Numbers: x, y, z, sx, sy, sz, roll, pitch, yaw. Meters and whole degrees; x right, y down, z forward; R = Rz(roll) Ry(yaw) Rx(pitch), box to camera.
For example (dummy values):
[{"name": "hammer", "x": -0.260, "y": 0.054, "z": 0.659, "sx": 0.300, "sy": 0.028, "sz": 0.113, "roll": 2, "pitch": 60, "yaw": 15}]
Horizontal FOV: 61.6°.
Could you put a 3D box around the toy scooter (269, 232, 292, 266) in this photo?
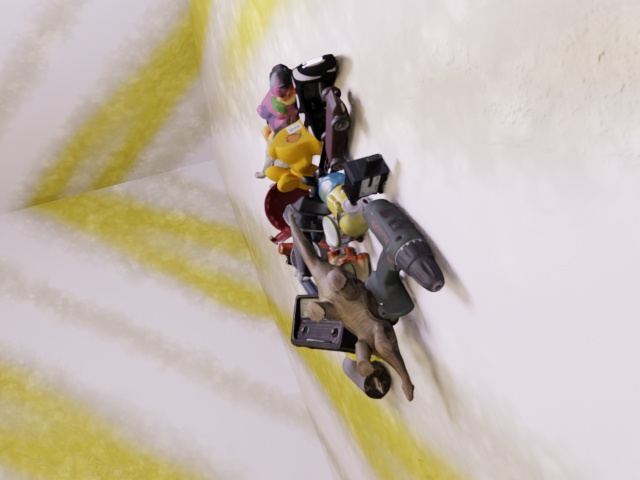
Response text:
[{"name": "toy scooter", "x": -0.084, "y": 0.013, "z": 1.666, "sx": 0.075, "sy": 0.135, "sz": 0.183, "roll": -136, "pitch": 31, "yaw": -61}]

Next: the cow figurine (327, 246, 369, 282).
[{"name": "cow figurine", "x": 0.063, "y": 0.084, "z": 1.294, "sx": 0.195, "sy": 0.085, "sz": 0.127, "roll": -163, "pitch": 63, "yaw": -73}]

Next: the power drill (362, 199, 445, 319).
[{"name": "power drill", "x": 0.138, "y": 0.053, "z": 0.955, "sx": 0.207, "sy": 0.086, "sz": 0.232, "roll": 83, "pitch": 164, "yaw": -50}]

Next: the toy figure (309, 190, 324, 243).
[{"name": "toy figure", "x": -0.009, "y": -0.070, "z": 1.382, "sx": 0.064, "sy": 0.058, "sz": 0.154, "roll": 61, "pitch": -143, "yaw": -77}]

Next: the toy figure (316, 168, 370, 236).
[{"name": "toy figure", "x": 0.051, "y": -0.083, "z": 1.135, "sx": 0.180, "sy": 0.082, "sz": 0.089, "roll": 53, "pitch": 168, "yaw": 43}]

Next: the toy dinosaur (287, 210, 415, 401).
[{"name": "toy dinosaur", "x": 0.052, "y": 0.117, "z": 1.088, "sx": 0.471, "sy": 0.105, "sz": 0.198, "roll": 55, "pitch": -164, "yaw": 12}]

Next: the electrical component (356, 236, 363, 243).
[{"name": "electrical component", "x": 0.073, "y": -0.029, "z": 1.231, "sx": 0.094, "sy": 0.021, "sz": 0.063, "roll": -140, "pitch": 35, "yaw": -63}]

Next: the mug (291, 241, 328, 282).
[{"name": "mug", "x": -0.019, "y": 0.056, "z": 1.364, "sx": 0.107, "sy": 0.081, "sz": 0.109, "roll": 5, "pitch": -80, "yaw": -67}]

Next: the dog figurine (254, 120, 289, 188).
[{"name": "dog figurine", "x": -0.086, "y": -0.239, "z": 1.490, "sx": 0.172, "sy": 0.121, "sz": 0.190, "roll": 27, "pitch": 123, "yaw": 13}]

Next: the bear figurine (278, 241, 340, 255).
[{"name": "bear figurine", "x": -0.029, "y": 0.028, "z": 1.487, "sx": 0.196, "sy": 0.132, "sz": 0.120, "roll": -120, "pitch": 46, "yaw": -63}]

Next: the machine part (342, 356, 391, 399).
[{"name": "machine part", "x": 0.118, "y": 0.347, "z": 1.394, "sx": 0.243, "sy": 0.079, "sz": 0.079, "roll": -164, "pitch": 58, "yaw": -73}]

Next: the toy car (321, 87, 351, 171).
[{"name": "toy car", "x": 0.035, "y": -0.222, "z": 1.083, "sx": 0.202, "sy": 0.053, "sz": 0.089, "roll": 92, "pitch": 167, "yaw": -63}]

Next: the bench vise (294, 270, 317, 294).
[{"name": "bench vise", "x": 0.002, "y": 0.175, "z": 1.522, "sx": 0.241, "sy": 0.129, "sz": 0.223, "roll": 53, "pitch": 177, "yaw": 14}]

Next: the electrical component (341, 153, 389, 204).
[{"name": "electrical component", "x": 0.082, "y": -0.122, "z": 0.971, "sx": 0.119, "sy": 0.075, "sz": 0.048, "roll": 88, "pitch": 160, "yaw": -59}]

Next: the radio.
[{"name": "radio", "x": 0.018, "y": 0.199, "z": 1.292, "sx": 0.230, "sy": 0.073, "sz": 0.131, "roll": -11, "pitch": 67, "yaw": 57}]

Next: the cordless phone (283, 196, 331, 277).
[{"name": "cordless phone", "x": -0.002, "y": -0.004, "z": 1.265, "sx": 0.089, "sy": 0.146, "sz": 0.184, "roll": -33, "pitch": 60, "yaw": 52}]

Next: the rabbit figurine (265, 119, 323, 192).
[{"name": "rabbit figurine", "x": -0.047, "y": -0.181, "z": 1.307, "sx": 0.122, "sy": 0.162, "sz": 0.173, "roll": 45, "pitch": 169, "yaw": 39}]

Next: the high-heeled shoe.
[{"name": "high-heeled shoe", "x": 0.001, "y": -0.283, "z": 1.099, "sx": 0.249, "sy": 0.086, "sz": 0.145, "roll": -164, "pitch": 54, "yaw": -79}]

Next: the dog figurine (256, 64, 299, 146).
[{"name": "dog figurine", "x": -0.082, "y": -0.320, "z": 1.322, "sx": 0.219, "sy": 0.108, "sz": 0.191, "roll": 160, "pitch": 94, "yaw": -74}]
